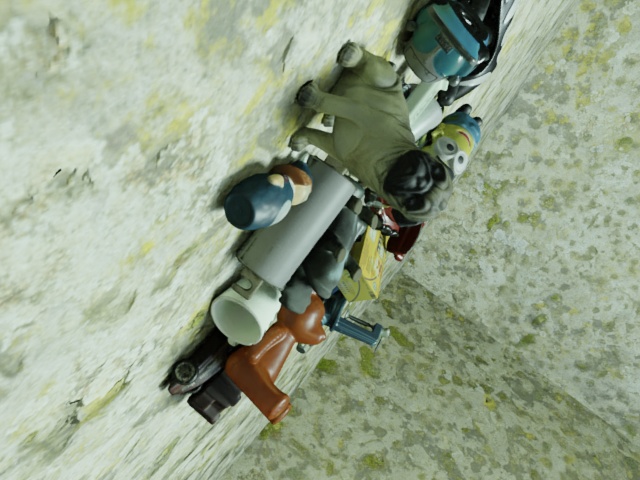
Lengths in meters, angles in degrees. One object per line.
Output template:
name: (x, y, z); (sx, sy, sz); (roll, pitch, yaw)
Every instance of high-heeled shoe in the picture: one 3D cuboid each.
high-heeled shoe: (0.265, -0.341, 0.921); (0.248, 0.086, 0.145); (-61, 161, 20)

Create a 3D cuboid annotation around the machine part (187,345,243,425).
machine part: (-0.155, 0.236, 0.935); (0.179, 0.056, 0.179); (-46, -176, 4)

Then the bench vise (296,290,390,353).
bench vise: (0.045, 0.190, 1.258); (0.224, 0.241, 0.128); (-63, 176, -50)

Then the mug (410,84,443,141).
mug: (0.129, -0.185, 0.873); (0.107, 0.081, 0.109); (-41, 180, -9)

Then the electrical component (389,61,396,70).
electrical component: (0.068, -0.198, 0.715); (0.094, 0.021, 0.063); (-55, 167, 13)

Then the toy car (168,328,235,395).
toy car: (-0.157, 0.167, 0.847); (0.202, 0.053, 0.089); (-48, 170, -25)

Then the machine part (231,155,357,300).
machine part: (-0.031, -0.023, 0.708); (0.243, 0.079, 0.079); (-54, 168, 0)

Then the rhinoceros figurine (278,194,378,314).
rhinoceros figurine: (0.003, 0.014, 0.756); (0.073, 0.112, 0.190); (37, 75, -53)

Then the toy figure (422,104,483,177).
toy figure: (0.222, -0.159, 0.915); (0.180, 0.082, 0.089); (-55, 174, -42)

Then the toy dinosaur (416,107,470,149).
toy dinosaur: (0.217, -0.192, 1.113); (0.471, 0.105, 0.198); (-48, 163, -57)

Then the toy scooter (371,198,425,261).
toy scooter: (0.152, -0.034, 1.067); (0.183, 0.075, 0.135); (28, 76, -48)

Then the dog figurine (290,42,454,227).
dog figurine: (0.085, -0.118, 0.608); (0.172, 0.191, 0.121); (-50, 168, -19)

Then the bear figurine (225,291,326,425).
bear figurine: (-0.046, 0.167, 0.830); (0.196, 0.132, 0.120); (-40, 162, -20)

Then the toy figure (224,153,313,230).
toy figure: (-0.050, -0.054, 0.614); (0.064, 0.057, 0.154); (-13, -167, 33)

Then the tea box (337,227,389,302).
tea box: (0.081, 0.027, 1.065); (0.098, 0.068, 0.170); (58, 35, -34)

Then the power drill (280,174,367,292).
power drill: (-0.002, -0.003, 0.904); (0.232, 0.086, 0.207); (-56, 160, 9)

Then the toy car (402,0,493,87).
toy car: (0.165, -0.269, 0.731); (0.103, 0.109, 0.162); (-34, -168, 34)

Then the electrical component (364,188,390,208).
electrical component: (0.114, -0.096, 0.907); (0.102, 0.045, 0.078); (-23, 141, 25)

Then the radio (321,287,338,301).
radio: (0.053, 0.042, 1.224); (0.131, 0.073, 0.229); (-58, 165, 28)
